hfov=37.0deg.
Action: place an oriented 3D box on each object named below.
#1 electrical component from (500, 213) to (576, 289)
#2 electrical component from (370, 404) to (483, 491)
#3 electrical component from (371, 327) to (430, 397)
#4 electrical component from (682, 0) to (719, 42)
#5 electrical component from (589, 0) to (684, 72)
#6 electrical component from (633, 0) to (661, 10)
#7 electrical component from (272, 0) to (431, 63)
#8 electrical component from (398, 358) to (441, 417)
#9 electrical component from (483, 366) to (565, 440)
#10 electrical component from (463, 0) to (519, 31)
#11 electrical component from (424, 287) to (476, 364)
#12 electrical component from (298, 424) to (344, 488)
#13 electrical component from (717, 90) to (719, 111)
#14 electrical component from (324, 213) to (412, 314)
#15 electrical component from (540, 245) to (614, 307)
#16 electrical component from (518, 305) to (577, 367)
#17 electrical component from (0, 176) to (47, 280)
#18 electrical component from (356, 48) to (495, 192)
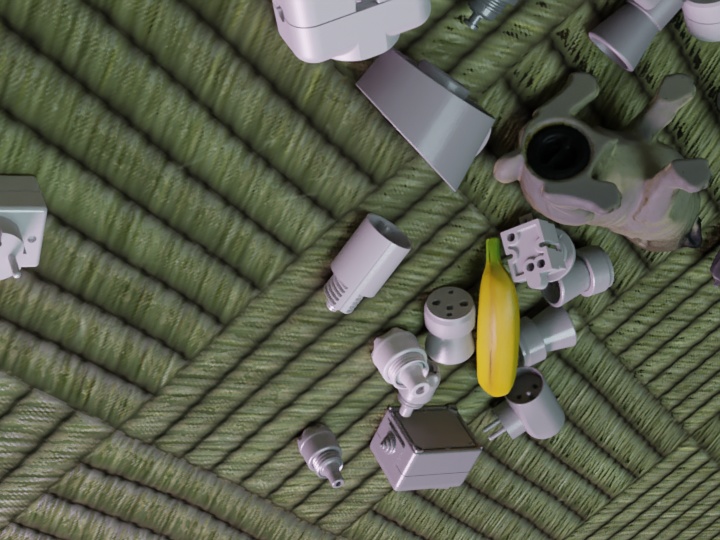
[{"bbox_3d":[0.154,-0.015,0.918,0.048,0.066,0.055,-22,164,32],"label":"electrical component"},{"bbox_3d":[0.056,0.171,1.024,0.096,0.061,0.061,3,126,-33],"label":"electrical component"},{"bbox_3d":[0.039,0.083,0.934,0.043,0.062,0.043,-17,135,-18],"label":"electrical component"},{"bbox_3d":[0.314,-0.221,0.830,0.138,0.052,0.073,-35,138,2],"label":"electrical component"},{"bbox_3d":[0.210,-0.188,0.807,0.065,0.044,0.044,-49,136,9],"label":"electrical component"},{"bbox_3d":[0.212,-0.236,0.756,0.056,0.050,0.089,25,112,-43],"label":"electrical component"},{"bbox_3d":[-0.005,-0.173,0.680,0.095,0.053,0.059,-22,136,-12],"label":"electrical component"},{"bbox_3d":[0.051,0.110,0.986,0.035,0.035,0.061,-3,132,-29],"label":"electrical component"},{"bbox_3d":[0.159,0.143,1.073,0.079,0.043,0.077,-34,137,1],"label":"electrical component"},{"bbox_3d":[0.098,-0.198,0.730,0.040,0.040,0.078,18,117,-41],"label":"electrical component"},{"bbox_3d":[0.078,0.048,0.938,0.045,0.045,0.055,-19,135,-15],"label":"electrical component"},{"bbox_3d":[-0.031,0.170,0.970,0.035,0.061,0.035,-17,135,-18],"label":"electrical component"},{"bbox_3d":[0.340,-0.143,0.921,0.055,0.047,0.055,-17,135,-18],"label":"electrical component"},{"bbox_3d":[0.000,0.000,0.848,0.043,0.043,0.081,19,116,-41],"label":"electrical component"},{"bbox_3d":[0.194,0.005,0.968,0.055,0.045,0.045,-17,135,-17],"label":"electrical component"},{"bbox_3d":[0.168,0.061,1.004,0.055,0.045,0.045,-24,137,-11],"label":"electrical component"},{"bbox_3d":[-0.230,-0.019,0.668,0.066,0.076,0.047,-2,129,-30],"label":"electrical component"},{"bbox_3d":[0.042,-0.106,0.738,0.099,0.099,0.064,23,108,-42],"label":"electrical component"}]
